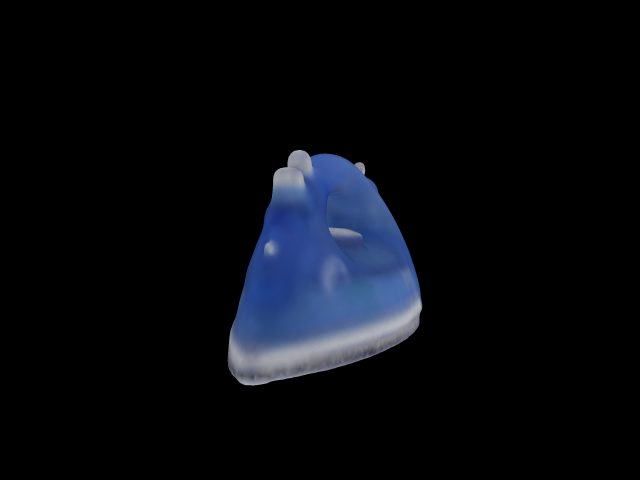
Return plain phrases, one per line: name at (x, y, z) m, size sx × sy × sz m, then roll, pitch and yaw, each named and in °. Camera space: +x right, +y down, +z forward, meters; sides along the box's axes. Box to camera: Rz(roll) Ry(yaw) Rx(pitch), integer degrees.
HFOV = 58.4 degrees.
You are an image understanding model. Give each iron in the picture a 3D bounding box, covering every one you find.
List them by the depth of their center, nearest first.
iron at (0.004, 0.001, 0.400) m, size 0.118 × 0.141 × 0.259 m, roll 0°, pitch 0°, yaw 16°
